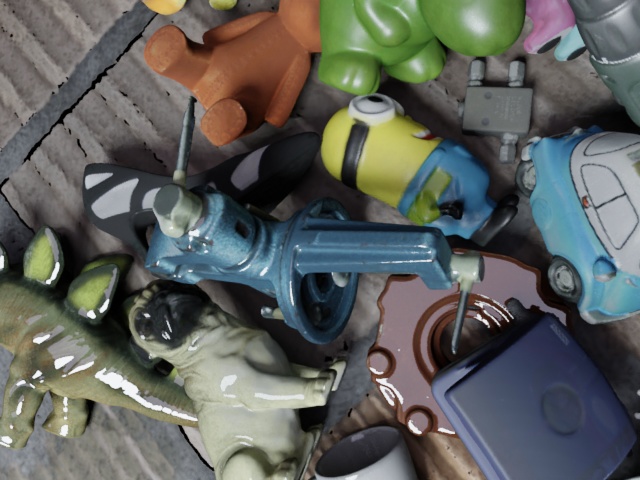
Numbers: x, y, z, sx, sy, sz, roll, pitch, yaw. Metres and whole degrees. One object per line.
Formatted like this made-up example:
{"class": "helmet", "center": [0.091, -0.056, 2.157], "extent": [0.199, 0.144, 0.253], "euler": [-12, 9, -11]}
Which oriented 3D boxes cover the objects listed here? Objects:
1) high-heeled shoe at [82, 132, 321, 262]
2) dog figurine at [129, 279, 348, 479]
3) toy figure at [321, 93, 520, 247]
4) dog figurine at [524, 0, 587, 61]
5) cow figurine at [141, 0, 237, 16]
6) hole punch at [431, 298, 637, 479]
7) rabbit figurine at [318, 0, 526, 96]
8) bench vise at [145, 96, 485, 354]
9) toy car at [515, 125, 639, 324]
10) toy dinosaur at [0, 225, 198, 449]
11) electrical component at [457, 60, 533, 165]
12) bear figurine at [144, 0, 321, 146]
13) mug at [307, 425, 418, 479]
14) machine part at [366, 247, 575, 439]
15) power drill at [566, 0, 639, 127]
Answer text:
{"class": "high-heeled shoe", "center": [-0.125, -0.071, 0.526], "extent": [0.249, 0.086, 0.145], "euler": [-34, 78, 14]}
{"class": "dog figurine", "center": [-0.091, 0.137, 0.465], "extent": [0.191, 0.121, 0.172], "euler": [19, 78, 11]}
{"class": "toy figure", "center": [0.082, -0.059, 0.475], "extent": [0.180, 0.082, 0.089], "euler": [39, 94, 11]}
{"class": "dog figurine", "center": [0.171, -0.266, 0.434], "extent": [0.191, 0.108, 0.219], "euler": [-43, 73, 45]}
{"class": "cow figurine", "center": [-0.107, -0.291, 0.544], "extent": [0.167, 0.068, 0.098], "euler": [-10, 78, 10]}
{"class": "hole punch", "center": [0.154, 0.123, 0.387], "extent": [0.116, 0.092, 0.142], "euler": [-35, 78, 3]}
{"class": "rabbit figurine", "center": [0.089, -0.190, 0.412], "extent": [0.170, 0.121, 0.158], "euler": [27, 120, 52]}
{"class": "bench vise", "center": [-0.003, 0.008, 0.410], "extent": [0.241, 0.223, 0.129], "euler": [1, 59, 28]}
{"class": "toy car", "center": [0.230, -0.024, 0.409], "extent": [0.109, 0.103, 0.161], "euler": [-14, 78, -19]}
{"class": "toy dinosaur", "center": [-0.254, 0.102, 0.540], "extent": [0.472, 0.105, 0.198], "euler": [28, 89, 4]}
{"class": "electrical component", "center": [0.158, -0.116, 0.488], "extent": [0.063, 0.021, 0.094], "euler": [5, 89, 15]}
{"class": "bear figurine", "center": [-0.037, -0.183, 0.491], "extent": [0.196, 0.132, 0.120], "euler": [-36, 90, 15]}
{"class": "mug", "center": [0.042, 0.234, 0.467], "extent": [0.110, 0.081, 0.107], "euler": [-25, 89, 8]}
{"class": "machine part", "center": [0.127, 0.089, 0.465], "extent": [0.180, 0.056, 0.179], "euler": [-1, 86, 13]}
{"class": "power drill", "center": [0.280, -0.141, 0.326], "extent": [0.207, 0.231, 0.086], "euler": [-22, 40, 33]}
